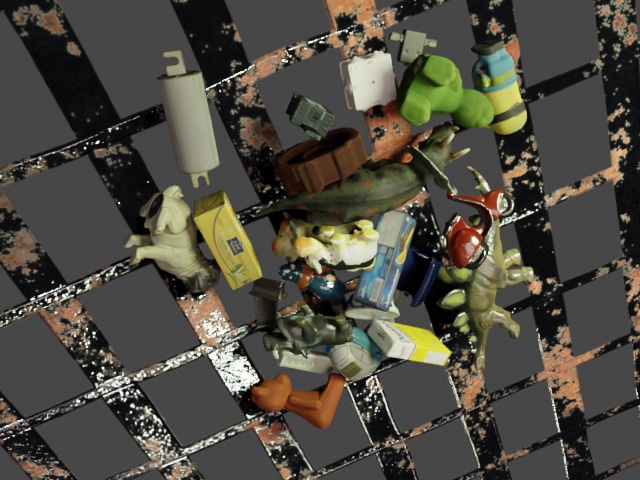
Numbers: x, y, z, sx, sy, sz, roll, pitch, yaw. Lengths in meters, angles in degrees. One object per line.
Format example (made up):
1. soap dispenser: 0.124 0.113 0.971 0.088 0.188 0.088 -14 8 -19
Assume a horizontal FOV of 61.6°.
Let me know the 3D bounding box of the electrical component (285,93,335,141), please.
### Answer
1. electrical component: -0.017 -0.220 0.968 0.075 0.119 0.047 22 109 -18

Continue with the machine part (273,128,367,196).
1. machine part: 0.001 -0.145 0.978 0.179 0.179 0.056 -24 114 -1

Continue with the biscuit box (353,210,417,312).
1. biscuit box: 0.133 0.041 1.094 0.062 0.059 0.202 32 74 -55

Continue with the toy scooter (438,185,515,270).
1. toy scooter: 0.298 -0.037 1.095 0.135 0.075 0.183 29 94 -3

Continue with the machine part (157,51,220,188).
1. machine part: -0.231 -0.208 0.951 0.079 0.079 0.242 -10 115 -8

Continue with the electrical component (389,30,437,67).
1. electrical component: 0.169 -0.355 1.000 0.094 0.021 0.063 5 113 -15

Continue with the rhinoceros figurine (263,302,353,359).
1. rhinoceros figurine: -0.026 0.194 1.133 0.190 0.073 0.111 -8 118 -3

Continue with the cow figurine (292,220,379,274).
1. cow figurine: 0.029 0.024 1.032 0.167 0.068 0.098 -9 121 -14

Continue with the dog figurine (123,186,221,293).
1. dog figurine: -0.255 0.004 1.042 0.190 0.121 0.172 27 110 -36

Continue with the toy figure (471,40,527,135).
1. toy figure: 0.341 -0.288 1.031 0.082 0.089 0.179 -19 119 4

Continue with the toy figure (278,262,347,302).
1. toy figure: -0.019 0.085 1.141 0.154 0.058 0.064 27 99 -17

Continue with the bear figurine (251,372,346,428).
1. bear figurine: -0.054 0.351 1.238 0.196 0.132 0.120 20 149 10

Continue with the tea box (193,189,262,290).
1. tea box: -0.180 -0.001 1.045 0.068 0.098 0.169 -23 115 -1

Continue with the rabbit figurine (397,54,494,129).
1. rabbit figurine: 0.230 -0.253 0.984 0.170 0.159 0.121 24 108 -11

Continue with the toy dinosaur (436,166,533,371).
1. toy dinosaur: 0.361 0.073 1.194 0.199 0.105 0.470 1 103 -8

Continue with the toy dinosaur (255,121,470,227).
1. toy dinosaur: 0.096 -0.094 0.983 0.405 0.192 0.131 -24 98 -21

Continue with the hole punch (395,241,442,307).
1. hole punch: 0.214 0.077 1.153 0.115 0.092 0.142 2 113 -47

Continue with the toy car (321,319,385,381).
1. toy car: 0.074 0.257 1.206 0.109 0.103 0.161 -40 117 21

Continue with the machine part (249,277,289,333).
1. machine part: -0.110 0.139 1.146 0.084 0.039 0.138 11 119 10

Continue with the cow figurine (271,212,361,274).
1. cow figurine: -0.002 -0.003 1.089 0.195 0.086 0.127 -14 115 -9
